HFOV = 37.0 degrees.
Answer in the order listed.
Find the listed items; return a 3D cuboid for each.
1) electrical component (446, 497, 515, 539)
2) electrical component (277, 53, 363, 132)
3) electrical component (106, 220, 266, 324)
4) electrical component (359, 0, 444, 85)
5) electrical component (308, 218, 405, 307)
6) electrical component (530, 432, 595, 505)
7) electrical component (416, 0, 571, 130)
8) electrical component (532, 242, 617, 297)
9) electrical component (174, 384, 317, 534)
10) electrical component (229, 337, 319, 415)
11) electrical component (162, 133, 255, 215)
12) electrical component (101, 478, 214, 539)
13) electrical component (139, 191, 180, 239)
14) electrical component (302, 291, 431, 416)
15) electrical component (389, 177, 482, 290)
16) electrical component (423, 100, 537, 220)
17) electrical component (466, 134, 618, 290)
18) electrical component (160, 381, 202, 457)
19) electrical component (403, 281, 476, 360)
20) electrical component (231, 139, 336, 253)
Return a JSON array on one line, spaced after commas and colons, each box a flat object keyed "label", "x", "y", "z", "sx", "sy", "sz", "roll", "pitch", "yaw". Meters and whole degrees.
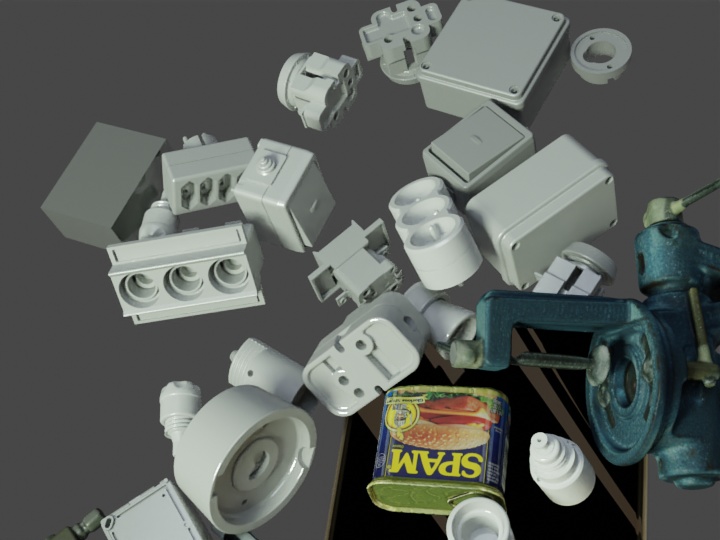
[{"label": "electrical component", "x": 0.088, "y": 0.193, "z": 0.770, "sx": 0.045, "sy": 0.055, "sz": 0.045, "roll": -7, "pitch": 57, "yaw": 11}, {"label": "electrical component", "x": -0.042, "y": -0.175, "z": 1.033, "sx": 0.057, "sy": 0.058, "sz": 0.078, "roll": 22, "pitch": 67, "yaw": 23}, {"label": "electrical component", "x": -0.149, "y": -0.002, "z": 0.946, "sx": 0.121, "sy": 0.078, "sz": 0.063, "roll": -9, "pitch": 28, "yaw": 9}, {"label": "electrical component", "x": 0.044, "y": -0.216, "z": 1.035, "sx": 0.078, "sy": 0.057, "sz": 0.058, "roll": -19, "pitch": 56, "yaw": 3}, {"label": "electrical component", "x": 0.000, "y": 0.000, "z": 0.922, "sx": 0.081, "sy": 0.042, "sz": 0.064, "roll": -40, "pitch": 61, "yaw": -10}, {"label": "electrical component", "x": 0.143, "y": 0.140, "z": 0.779, "sx": 0.040, "sy": 0.078, "sz": 0.040, "roll": -17, "pitch": 49, "yaw": 21}, {"label": "electrical component", "x": 0.126, "y": -0.193, "z": 0.999, "sx": 0.109, "sy": 0.056, "sz": 0.108, "roll": 21, "pitch": 66, "yaw": 25}, {"label": "electrical component", "x": 0.175, "y": 0.011, "z": 0.867, "sx": 0.066, "sy": 0.048, "sz": 0.055, "roll": 29, "pitch": 78, "yaw": 28}, {"label": "electrical component", "x": -0.093, "y": 0.139, "z": 0.824, "sx": 0.060, "sy": 0.108, "sz": 0.108, "roll": 29, "pitch": 70, "yaw": 35}, {"label": "electrical component", "x": -0.075, "y": 0.088, "z": 0.886, "sx": 0.081, "sy": 0.043, "sz": 0.043, "roll": 28, "pitch": 69, "yaw": 28}, {"label": "electrical component", "x": -0.144, "y": -0.101, "z": 1.005, "sx": 0.083, "sy": 0.047, "sz": 0.075, "roll": -14, "pitch": 53, "yaw": -18}, {"label": "electrical component", "x": -0.142, "y": 0.219, "z": 0.817, "sx": 0.062, "sy": 0.061, "sz": 0.096, "roll": -33, "pitch": 64, "yaw": -7}, {"label": "electrical component", "x": -0.185, "y": -0.048, "z": 1.006, "sx": 0.035, "sy": 0.035, "sz": 0.061, "roll": -2, "pitch": 56, "yaw": 14}, {"label": "electrical component", "x": 0.007, "y": 0.064, "z": 0.849, "sx": 0.095, "sy": 0.053, "sz": 0.059, "roll": -38, "pitch": 10, "yaw": 27}, {"label": "electrical component", "x": 0.068, "y": -0.019, "z": 0.896, "sx": 0.052, "sy": 0.073, "sz": 0.138, "roll": -27, "pitch": 25, "yaw": 6}, {"label": "electrical component", "x": 0.111, "y": -0.102, "z": 0.943, "sx": 0.096, "sy": 0.061, "sz": 0.061, "roll": -39, "pitch": 57, "yaw": -10}, {"label": "electrical component", "x": 0.152, "y": -0.046, "z": 0.888, "sx": 0.113, "sy": 0.078, "sz": 0.057, "roll": -35, "pitch": 54, "yaw": -8}, {"label": "electrical component", "x": -0.148, "y": 0.125, "z": 0.889, "sx": 0.035, "sy": 0.035, "sz": 0.061, "roll": -10, "pitch": 59, "yaw": 9}, {"label": "electrical component", "x": 0.063, "y": 0.040, "z": 0.878, "sx": 0.055, "sy": 0.045, "sz": 0.045, "roll": 36, "pitch": 73, "yaw": 31}, {"label": "electrical component", "x": -0.066, "y": -0.068, "z": 0.949, "sx": 0.061, "sy": 0.096, "sz": 0.061, "roll": 18, "pitch": 65, "yaw": 21}]
